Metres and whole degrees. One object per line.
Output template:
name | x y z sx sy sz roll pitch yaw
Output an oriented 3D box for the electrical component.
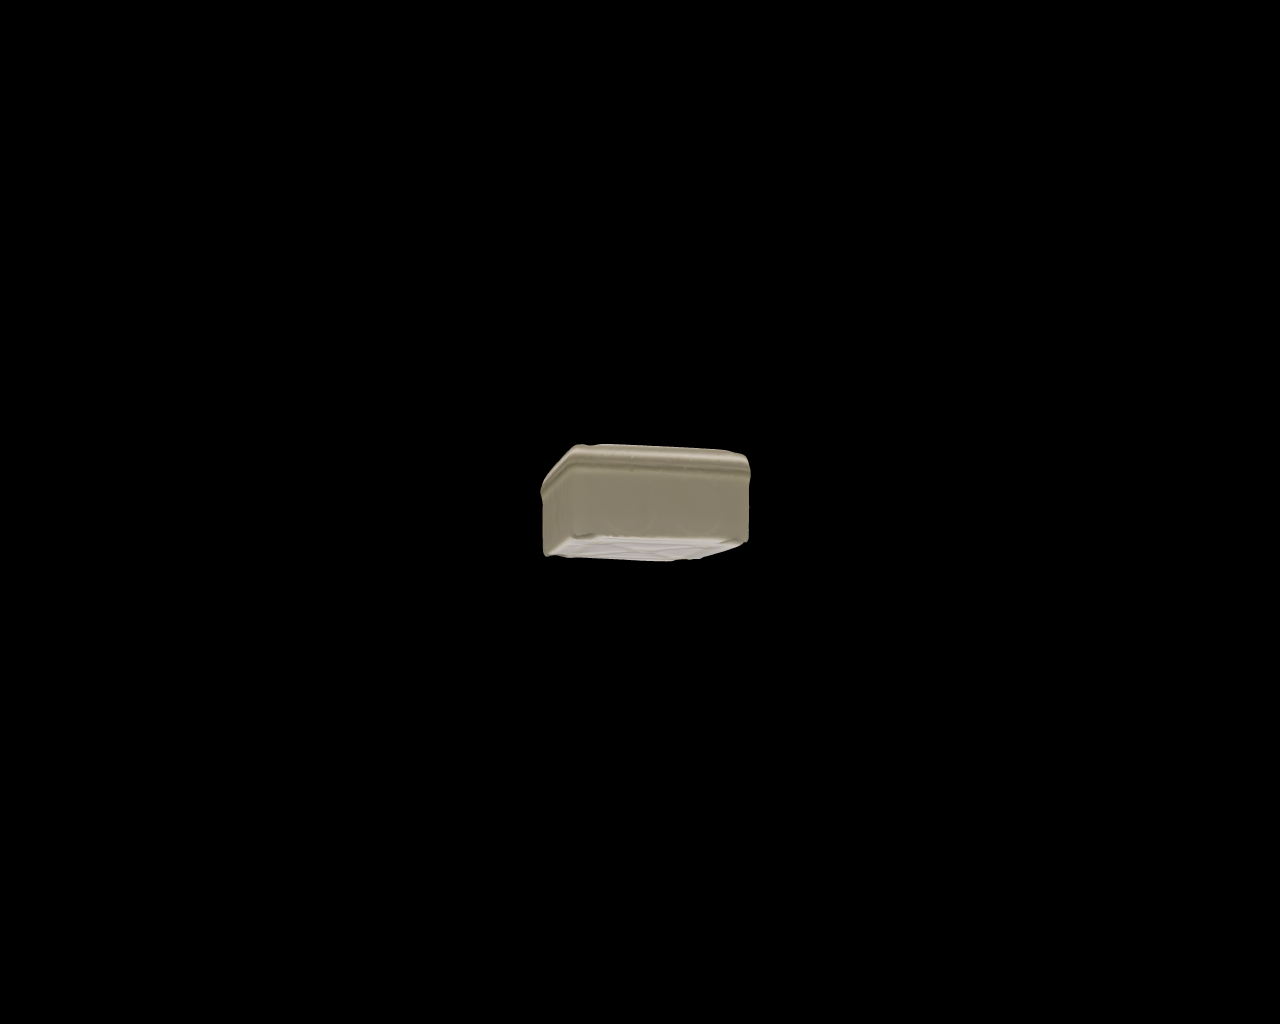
electrical component | 0.001 -0.003 0.650 0.109 0.056 0.108 3 -10 -15
